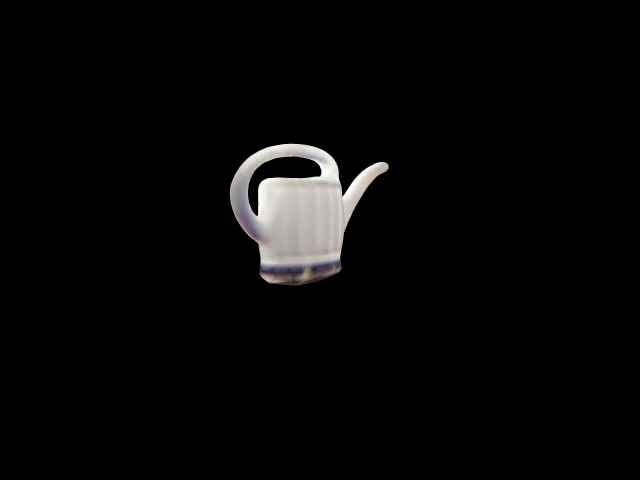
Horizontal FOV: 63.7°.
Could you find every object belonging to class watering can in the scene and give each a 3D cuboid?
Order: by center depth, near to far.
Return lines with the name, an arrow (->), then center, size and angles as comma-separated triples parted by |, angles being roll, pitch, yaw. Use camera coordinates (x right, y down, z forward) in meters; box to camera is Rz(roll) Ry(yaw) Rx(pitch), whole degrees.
watering can -> 0.003, -0.043, 0.850 | 0.349, 0.224, 0.104 | -4, 5, -43
